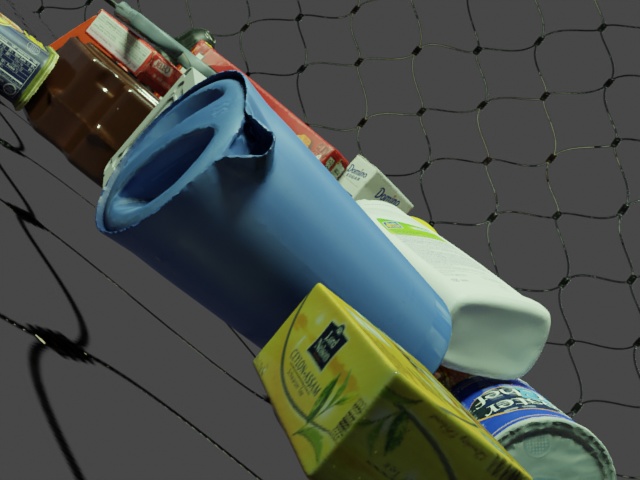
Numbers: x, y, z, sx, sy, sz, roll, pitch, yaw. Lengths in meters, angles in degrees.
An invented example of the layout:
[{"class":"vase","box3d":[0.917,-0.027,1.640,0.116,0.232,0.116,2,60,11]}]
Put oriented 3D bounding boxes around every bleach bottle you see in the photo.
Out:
[{"class":"bleach bottle","box3d":[0.087,0.025,0.901,0.102,0.068,0.251,13,18,-25]}]

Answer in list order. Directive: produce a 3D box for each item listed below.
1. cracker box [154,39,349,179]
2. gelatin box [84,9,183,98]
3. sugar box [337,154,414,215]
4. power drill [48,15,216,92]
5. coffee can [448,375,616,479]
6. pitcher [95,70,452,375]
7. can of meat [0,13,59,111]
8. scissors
[{"class":"cracker box","box3d":[-0.102,-0.094,1.179,0.214,0.164,0.072,41,0,18]},{"class":"gelatin box","box3d":[-0.158,-0.160,0.951,0.089,0.030,0.073,40,1,33]},{"class":"sugar box","box3d":[0.017,-0.002,1.204,0.048,0.176,0.093,40,-1,42]},{"class":"power drill","box3d":[-0.219,-0.191,1.185,0.057,0.184,0.187,59,12,11]},{"class":"coffee can","box3d":[0.144,0.163,0.790,0.102,0.103,0.140,40,1,-9]},{"class":"pitcher","box3d":[-0.028,0.013,0.726,0.242,0.145,0.149,44,12,-28]},{"class":"can of meat","box3d":[-0.270,-0.159,0.884,0.083,0.057,0.102,37,2,-23]},{"class":"scissors","box3d":[-0.172,-0.201,0.938,0.202,0.016,0.096,38,2,14]}]
